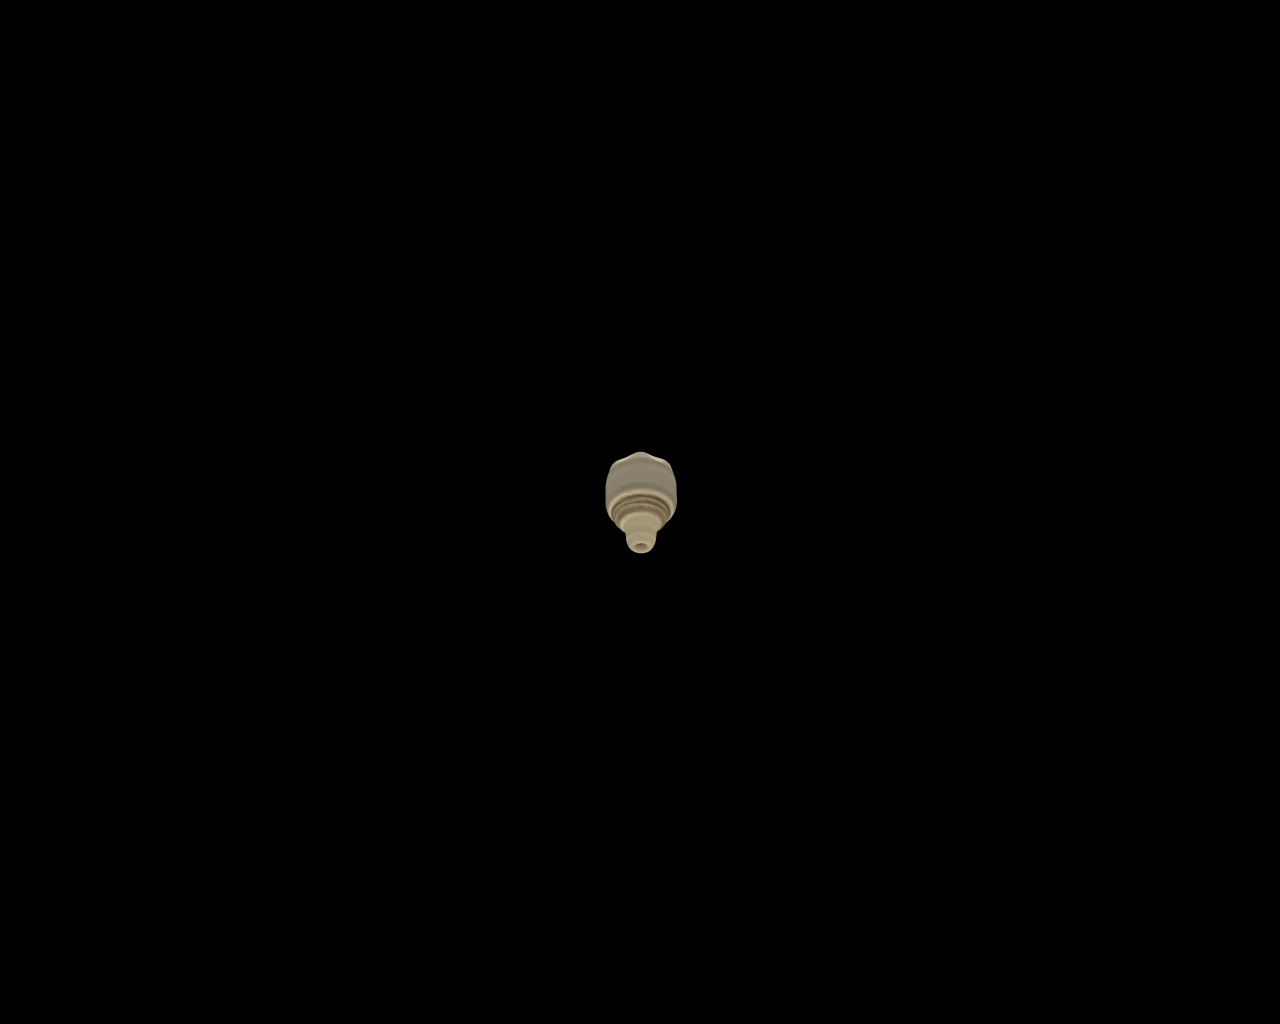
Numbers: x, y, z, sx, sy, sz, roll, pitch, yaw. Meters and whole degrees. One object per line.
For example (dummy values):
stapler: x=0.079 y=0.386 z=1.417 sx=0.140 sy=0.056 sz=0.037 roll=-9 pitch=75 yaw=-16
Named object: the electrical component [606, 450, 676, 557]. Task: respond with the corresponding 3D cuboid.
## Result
electrical component: x=0.001 y=-0.003 z=0.650 sx=0.043 sy=0.062 sz=0.043 roll=0 pitch=-38 yaw=0
